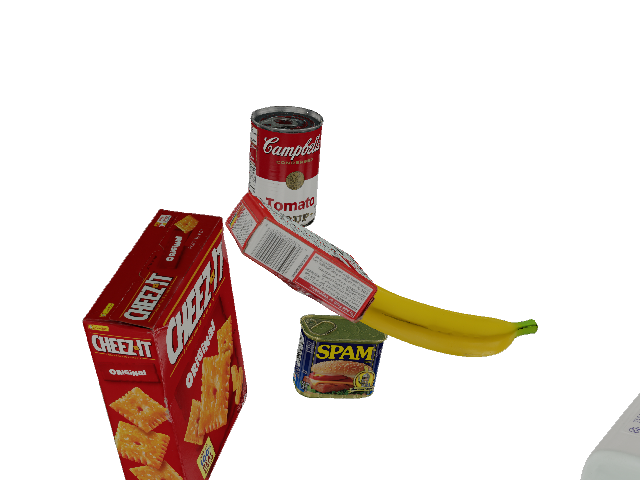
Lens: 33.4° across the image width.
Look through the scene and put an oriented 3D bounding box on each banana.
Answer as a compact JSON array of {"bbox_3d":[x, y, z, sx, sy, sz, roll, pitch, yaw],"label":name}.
[{"bbox_3d":[0.082,0.066,0.921,0.198,0.037,0.069,15,14,26],"label":"banana"}]

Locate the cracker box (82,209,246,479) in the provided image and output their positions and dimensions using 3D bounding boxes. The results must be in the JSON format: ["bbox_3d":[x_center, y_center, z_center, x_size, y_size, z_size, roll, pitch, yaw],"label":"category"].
[{"bbox_3d":[-0.127,0.106,0.950,0.072,0.214,0.164,6,36,14],"label":"cracker box"}]

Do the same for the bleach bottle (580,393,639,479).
[{"bbox_3d":[0.246,0.104,0.629,0.103,0.068,0.250,19,29,32],"label":"bleach bottle"}]

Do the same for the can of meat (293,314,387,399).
[{"bbox_3d":[0.021,0.139,1.267,0.102,0.084,0.057,4,24,-14],"label":"can of meat"}]

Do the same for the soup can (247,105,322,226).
[{"bbox_3d":[-0.035,-0.069,1.017,0.068,0.102,0.068,3,25,-2],"label":"soup can"}]

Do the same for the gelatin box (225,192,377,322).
[{"bbox_3d":[-0.013,0.010,0.674,0.089,0.030,0.073,33,6,-19],"label":"gelatin box"}]
